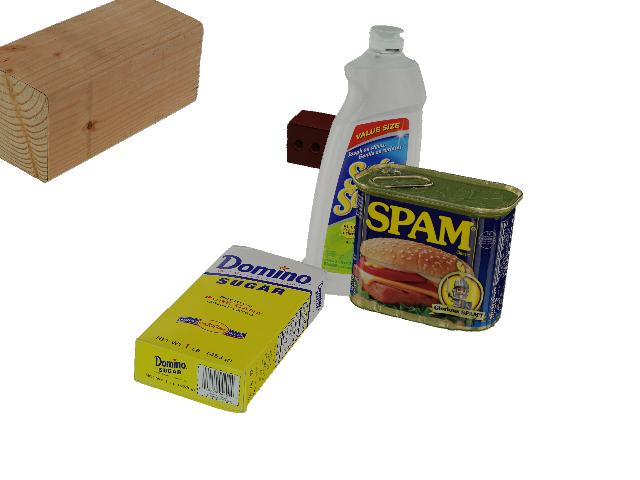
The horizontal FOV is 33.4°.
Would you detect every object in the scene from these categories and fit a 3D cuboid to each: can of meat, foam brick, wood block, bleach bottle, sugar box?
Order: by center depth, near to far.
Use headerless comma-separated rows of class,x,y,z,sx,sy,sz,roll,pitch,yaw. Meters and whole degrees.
can of meat,0.069,0.004,0.670,0.102,0.084,0.057,13,22,23
sugar box,-0.067,0.065,0.859,0.093,0.048,0.176,15,31,14
wood block,-0.208,-0.147,0.983,0.090,0.091,0.205,28,40,21
bleach bottle,0.040,-0.073,0.993,0.102,0.251,0.068,4,22,-2
foam brick,0.003,-0.121,1.299,0.078,0.053,0.051,12,31,18
